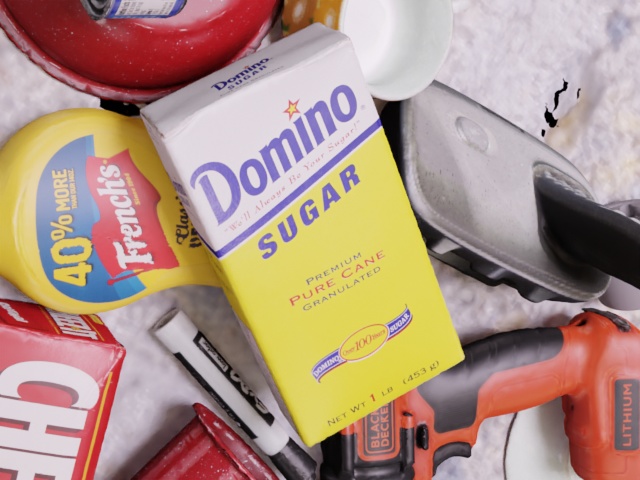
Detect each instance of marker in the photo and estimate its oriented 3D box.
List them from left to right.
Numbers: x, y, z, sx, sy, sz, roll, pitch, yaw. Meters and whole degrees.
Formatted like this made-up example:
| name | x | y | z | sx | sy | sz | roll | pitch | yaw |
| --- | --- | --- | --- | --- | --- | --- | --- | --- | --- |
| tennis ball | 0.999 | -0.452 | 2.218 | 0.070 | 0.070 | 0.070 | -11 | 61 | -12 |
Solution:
| name | x | y | z | sx | sy | sz | roll | pitch | yaw |
| --- | --- | --- | --- | --- | --- | --- | --- | --- | --- |
| marker | -0.042 | 0.086 | 0.561 | 0.020 | 0.020 | 0.121 | -42 | 106 | -11 |

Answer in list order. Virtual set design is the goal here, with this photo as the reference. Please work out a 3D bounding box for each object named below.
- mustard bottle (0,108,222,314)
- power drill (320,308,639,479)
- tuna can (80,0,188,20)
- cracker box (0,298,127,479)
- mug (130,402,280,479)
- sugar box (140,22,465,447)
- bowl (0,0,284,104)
| name | x | y | z | sx | sy | sz | roll | pitch | yaw |
| --- | --- | --- | --- | --- | --- | --- | --- | --- | --- |
| mustard bottle | -0.096 | -0.015 | 0.505 | 0.191 | 0.058 | 0.096 | -7 | 108 | -22 |
| power drill | 0.090 | 0.115 | 0.600 | 0.187 | 0.057 | 0.184 | -4 | 100 | -16 |
| tuna can | -0.074 | -0.129 | 0.416 | 0.033 | 0.086 | 0.086 | -6 | 102 | -23 |
| cracker box | -0.211 | 0.100 | 0.470 | 0.213 | 0.072 | 0.164 | 13 | 95 | -26 |
| mug | -0.056 | 0.148 | 0.546 | 0.081 | 0.093 | 0.117 | -44 | 149 | -5 |
| sugar box | -0.003 | 0.001 | 0.491 | 0.093 | 0.048 | 0.176 | -29 | 120 | -11 |
| bowl | -0.077 | -0.142 | 0.491 | 0.161 | 0.055 | 0.162 | -4 | 102 | -22 |
